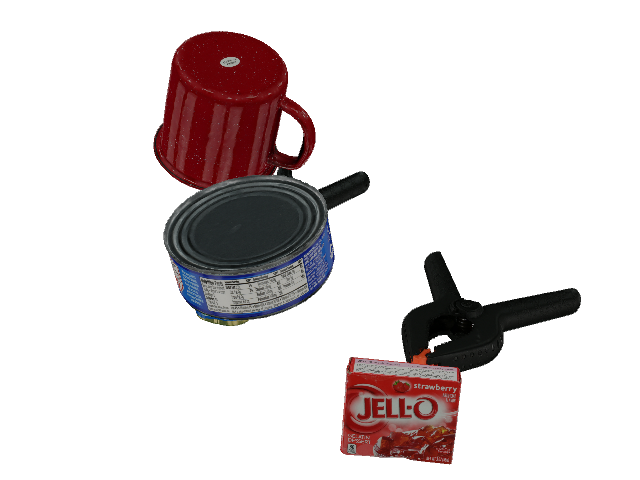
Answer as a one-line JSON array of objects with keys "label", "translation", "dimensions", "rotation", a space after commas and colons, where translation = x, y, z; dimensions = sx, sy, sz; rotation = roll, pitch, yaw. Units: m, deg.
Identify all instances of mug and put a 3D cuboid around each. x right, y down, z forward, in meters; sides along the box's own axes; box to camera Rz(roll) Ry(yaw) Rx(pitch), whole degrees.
[{"label": "mug", "translation": [-0.058, -0.089, 0.758], "dimensions": [0.117, 0.082, 0.093], "rotation": [25, 45, 9]}]

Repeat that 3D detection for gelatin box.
[{"label": "gelatin box", "translation": [0.062, 0.133, 0.835], "dimensions": [0.089, 0.073, 0.030], "rotation": [5, 20, 4]}]

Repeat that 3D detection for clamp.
[{"label": "clamp", "translation": [-0.020, -0.036, 1.203], "dimensions": [0.120, 0.039, 0.171], "rotation": [-2, 37, 27]}, {"label": "clamp", "translation": [0.130, 0.071, 1.015], "dimensions": [0.165, 0.036, 0.209], "rotation": [19, 32, 33]}]

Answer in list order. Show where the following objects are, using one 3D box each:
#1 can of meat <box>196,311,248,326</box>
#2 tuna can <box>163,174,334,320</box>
[{"label": "can of meat", "translation": [-0.077, 0.014, 0.941], "dimensions": [0.057, 0.084, 0.102], "rotation": [7, 31, 15]}, {"label": "tuna can", "translation": [-0.036, 0.003, 0.555], "dimensions": [0.086, 0.034, 0.086], "rotation": [-7, 35, 5]}]
